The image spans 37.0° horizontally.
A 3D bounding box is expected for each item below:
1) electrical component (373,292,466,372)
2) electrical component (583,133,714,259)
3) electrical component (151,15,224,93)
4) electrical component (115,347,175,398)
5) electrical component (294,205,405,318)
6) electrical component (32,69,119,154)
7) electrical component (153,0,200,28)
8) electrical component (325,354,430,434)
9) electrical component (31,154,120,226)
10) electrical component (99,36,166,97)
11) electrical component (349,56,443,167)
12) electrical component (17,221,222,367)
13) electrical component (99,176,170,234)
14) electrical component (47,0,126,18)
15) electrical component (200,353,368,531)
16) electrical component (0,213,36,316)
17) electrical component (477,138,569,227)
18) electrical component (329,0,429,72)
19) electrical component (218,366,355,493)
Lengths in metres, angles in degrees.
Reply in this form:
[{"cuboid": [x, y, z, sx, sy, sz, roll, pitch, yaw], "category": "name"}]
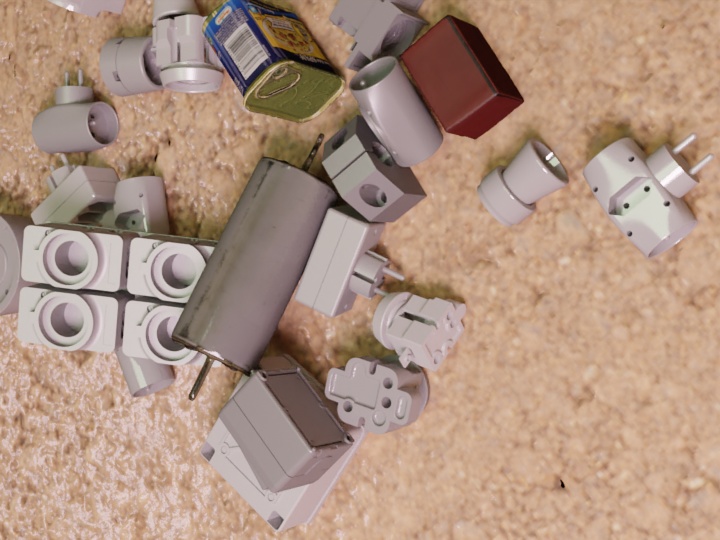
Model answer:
[{"cuboid": [0.044, 0.045, 0.852, 0.055, 0.048, 0.066, 19, 62, 37], "category": "electrical component"}, {"cuboid": [0.210, -0.062, 0.753, 0.079, 0.043, 0.077, -42, 69, 25], "category": "electrical component"}, {"cuboid": [-0.152, -0.193, 0.969, 0.078, 0.058, 0.057, -3, 86, 32], "category": "electrical component"}, {"cuboid": [-0.209, 0.074, 1.014, 0.043, 0.043, 0.081, -31, 75, 28], "category": "electrical component"}, {"cuboid": [0.000, 0.000, 0.883, 0.076, 0.047, 0.083, 25, 104, 15], "category": "electrical component"}, {"cuboid": [-0.280, -0.157, 1.056, 0.077, 0.043, 0.079, -3, 88, 32], "category": "electrical component"}, {"cuboid": [-0.173, -0.258, 0.992, 0.044, 0.044, 0.065, -17, 77, 31], "category": "electrical component"}, {"cuboid": [0.020, 0.098, 0.864, 0.078, 0.057, 0.058, 16, 99, 31], "category": "electrical component"}, {"cuboid": [-0.283, -0.078, 1.057, 0.083, 0.047, 0.075, -38, 71, 26], "category": "electrical component"}, {"cuboid": [-0.207, -0.191, 1.005, 0.047, 0.055, 0.055, 0, 91, 28], "category": "electrical component"}, {"cuboid": [0.023, -0.131, 0.857, 0.044, 0.077, 0.079, -35, 30, 1], "category": "electrical component"}, {"cuboid": [-0.204, 0.020, 0.955, 0.186, 0.060, 0.105, 7, 97, 6], "category": "electrical component"}, {"cuboid": [-0.217, -0.043, 1.018, 0.079, 0.043, 0.077, -11, 85, 31], "category": "electrical component"}, {"cuboid": [-0.303, -0.300, 1.042, 0.150, 0.089, 0.061, 30, 106, 28], "category": "electrical component"}, {"cuboid": [-0.066, 0.146, 0.918, 0.109, 0.056, 0.108, 40, 110, 25], "category": "electrical component"}, {"cuboid": [-0.360, -0.006, 1.097, 0.108, 0.060, 0.108, 0, 91, 32], "category": "electrical component"}, {"cuboid": [0.122, -0.065, 0.807, 0.055, 0.045, 0.045, -41, 70, 26], "category": "electrical component"}, {"cuboid": [0.013, -0.202, 0.876, 0.064, 0.042, 0.081, 45, 112, 27], "category": "electrical component"}, {"cuboid": [-0.064, 0.121, 0.846, 0.061, 0.062, 0.096, -47, 67, 21], "category": "electrical component"}]
